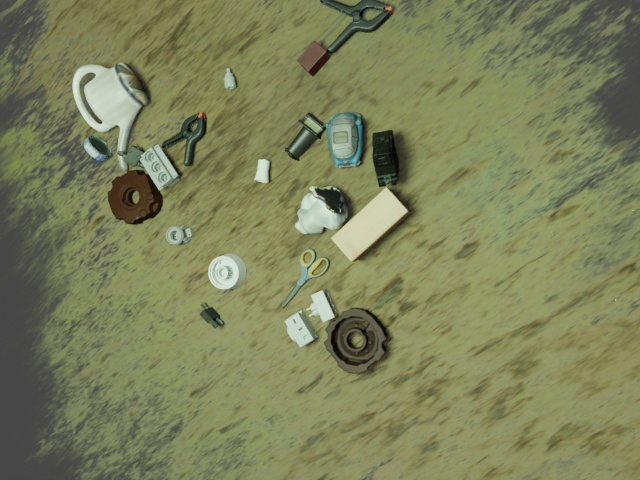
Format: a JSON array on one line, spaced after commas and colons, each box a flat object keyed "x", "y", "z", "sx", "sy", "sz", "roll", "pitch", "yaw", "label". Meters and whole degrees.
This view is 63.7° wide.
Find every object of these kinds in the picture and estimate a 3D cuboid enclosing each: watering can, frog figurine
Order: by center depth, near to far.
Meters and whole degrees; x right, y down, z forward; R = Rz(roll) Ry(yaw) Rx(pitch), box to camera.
[{"x": 0.004, "y": -0.074, "z": 1.470, "sx": 0.138, "sy": 0.125, "sz": 0.156, "roll": 33, "pitch": 135, "yaw": 5, "label": "frog figurine"}, {"x": -0.643, "y": -0.414, "z": 1.643, "sx": 0.223, "sy": 0.105, "sz": 0.346, "roll": -29, "pitch": 96, "yaw": 12, "label": "watering can"}]
